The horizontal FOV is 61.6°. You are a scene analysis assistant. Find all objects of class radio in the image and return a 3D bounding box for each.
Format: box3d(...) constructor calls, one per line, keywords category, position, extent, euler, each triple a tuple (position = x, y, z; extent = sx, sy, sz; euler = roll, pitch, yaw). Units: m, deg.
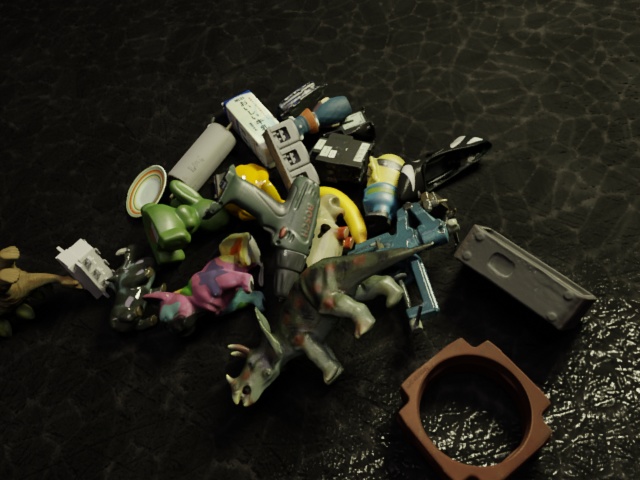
box3d(category="radio", position=(0.354, 0.062, 0.940), extent=(0.230, 0.131, 0.073), euler=(37, 105, 28))

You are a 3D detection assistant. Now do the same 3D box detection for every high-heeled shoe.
box3d(category="high-heeled shoe", position=(0.258, -0.142, 1.105), extent=(0.145, 0.086, 0.249), euler=(1, 36, 33))

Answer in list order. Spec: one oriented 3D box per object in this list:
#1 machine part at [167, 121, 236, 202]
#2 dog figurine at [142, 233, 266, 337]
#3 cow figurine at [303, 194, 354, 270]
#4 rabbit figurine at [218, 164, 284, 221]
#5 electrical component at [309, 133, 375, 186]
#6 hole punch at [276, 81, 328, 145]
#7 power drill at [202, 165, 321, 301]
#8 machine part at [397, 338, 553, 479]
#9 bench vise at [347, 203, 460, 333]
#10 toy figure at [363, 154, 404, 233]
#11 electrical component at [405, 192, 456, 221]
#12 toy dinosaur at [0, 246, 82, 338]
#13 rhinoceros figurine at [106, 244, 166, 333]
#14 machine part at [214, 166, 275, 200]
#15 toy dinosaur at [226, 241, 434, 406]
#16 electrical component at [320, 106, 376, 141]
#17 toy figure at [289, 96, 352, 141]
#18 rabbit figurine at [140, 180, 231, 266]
box3d(category="machine part", position=(-0.271, -0.185, 1.237), extent=(0.079, 0.079, 0.243), euler=(25, 66, 23))
box3d(category="dog figurine", position=(-0.224, 0.088, 1.042), extent=(0.219, 0.108, 0.191), euler=(-11, 57, 5))
box3d(category="cow figurine", position=(-0.002, -0.003, 1.073), extent=(0.127, 0.085, 0.195), euler=(11, 69, 21))
box3d(category="rabbit figurine", position=(-0.114, -0.080, 1.110), extent=(0.173, 0.162, 0.122), euler=(38, 85, 0))
box3d(category="electrical component", position=(0.044, -0.180, 1.184), extent=(0.134, 0.058, 0.115), euler=(14, 44, 17))
box3d(category="hole punch", position=(-0.047, -0.306, 1.267), extent=(0.142, 0.115, 0.092), euler=(-37, 51, -15))
box3d(category="power drill", position=(-0.105, -0.029, 0.979), extent=(0.207, 0.086, 0.232), euler=(24, 77, -9))
box3d(category="machine part", position=(0.240, 0.277, 0.853), extent=(0.201, 0.087, 0.201), euler=(-36, 58, -12))
box3d(category="bench vise", position=(0.167, 0.054, 0.980), extent=(0.224, 0.128, 0.241), euler=(-14, 51, 3))
box3d(category="toy figure", position=(0.135, -0.100, 1.119), extent=(0.089, 0.082, 0.180), euler=(10, 52, -2))
box3d(category="electrical component", position=(0.225, -0.060, 1.073), extent=(0.078, 0.102, 0.045), euler=(-34, 54, 19))
box3d(category="toy dinosaur", position=(-0.698, 0.122, 1.034), extent=(0.472, 0.198, 0.105), euler=(-5, 47, -6))
box3d(category="rhinoceros figurine", position=(-0.376, 0.096, 1.085), extent=(0.112, 0.073, 0.190), euler=(-11, 57, 14))
box3d(category="machine part", position=(-0.174, -0.134, 1.218), extent=(0.139, 0.039, 0.084), euler=(-12, 51, 3))
box3d(category="toy dinosaur", position=(0.001, 0.112, 0.904), extent=(0.192, 0.131, 0.404), euler=(39, 102, 14))
box3d(category="electrical component", position=(0.064, -0.255, 1.249), extent=(0.119, 0.047, 0.075), euler=(-24, 56, -1))
box3d(category="toy figure", position=(-0.004, -0.272, 1.211), extent=(0.154, 0.057, 0.064), euler=(-26, 74, -6))
box3d(category="rabbit figurine", position=(-0.281, -0.040, 1.141), extent=(0.170, 0.121, 0.159), euler=(-18, 61, -30))
